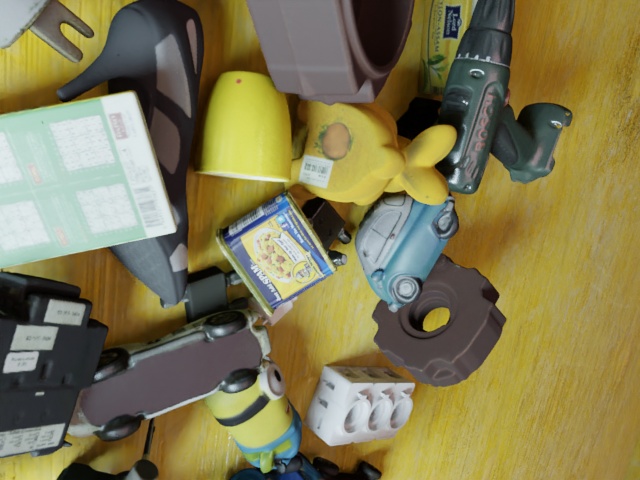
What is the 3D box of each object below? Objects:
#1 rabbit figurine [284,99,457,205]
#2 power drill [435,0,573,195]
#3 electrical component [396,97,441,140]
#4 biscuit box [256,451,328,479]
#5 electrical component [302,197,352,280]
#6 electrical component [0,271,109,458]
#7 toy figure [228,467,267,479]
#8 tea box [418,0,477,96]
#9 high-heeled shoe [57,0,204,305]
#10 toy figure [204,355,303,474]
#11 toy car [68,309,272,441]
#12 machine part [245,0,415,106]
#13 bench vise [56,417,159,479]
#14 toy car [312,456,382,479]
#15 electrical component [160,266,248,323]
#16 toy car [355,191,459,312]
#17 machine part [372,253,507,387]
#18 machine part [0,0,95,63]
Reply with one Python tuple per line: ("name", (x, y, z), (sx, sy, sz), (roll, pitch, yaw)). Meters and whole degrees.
("rabbit figurine", (0.067, -0.095, 0.590), (0.173, 0.163, 0.121), (4, 92, -61))
("power drill", (0.225, -0.159, 0.645), (0.207, 0.086, 0.232), (9, 101, -49))
("electrical component", (0.140, -0.117, 0.700), (0.075, 0.048, 0.119), (-51, 134, -14))
("biscuit box", (-0.003, 0.331, 0.644), (0.059, 0.203, 0.063), (36, 83, -41))
("electrical component", (-0.001, -0.003, 0.620), (0.078, 0.045, 0.102), (-49, 133, -15))
("electrical component", (-0.228, 0.094, 0.408), (0.114, 0.058, 0.134), (40, 62, -69))
("toy figure", (-0.105, 0.341, 0.648), (0.058, 0.064, 0.154), (-6, 130, -47))
("tea box", (0.181, -0.267, 0.661), (0.098, 0.068, 0.169), (-16, 119, -37))
("high-heeled shoe", (-0.131, -0.071, 0.465), (0.145, 0.086, 0.248), (-50, 144, -39))
("toy figure", (-0.071, 0.205, 0.618), (0.089, 0.082, 0.179), (-35, 130, -30))
("toy car", (-0.141, 0.124, 0.513), (0.202, 0.056, 0.073), (-16, 101, -25))
("machine part", (0.019, -0.235, 0.456), (0.201, 0.087, 0.200), (-63, 151, -33))
("bench vise", (-0.164, 0.318, 0.519), (0.240, 0.129, 0.223), (30, 93, -9))
("toy car", (0.025, 0.370, 0.793), (0.202, 0.053, 0.089), (33, 79, -49))
("electrical component", (-0.118, 0.063, 0.556), (0.094, 0.021, 0.063), (-18, 119, -34))
("toy car", (0.097, 0.000, 0.664), (0.109, 0.103, 0.161), (-69, -175, -69))
("machine part", (0.155, 0.104, 0.724), (0.179, 0.180, 0.056), (-54, 132, -11))
("machine part", (-0.235, -0.194, 0.300), (0.243, 0.079, 0.079), (38, 80, -40))
